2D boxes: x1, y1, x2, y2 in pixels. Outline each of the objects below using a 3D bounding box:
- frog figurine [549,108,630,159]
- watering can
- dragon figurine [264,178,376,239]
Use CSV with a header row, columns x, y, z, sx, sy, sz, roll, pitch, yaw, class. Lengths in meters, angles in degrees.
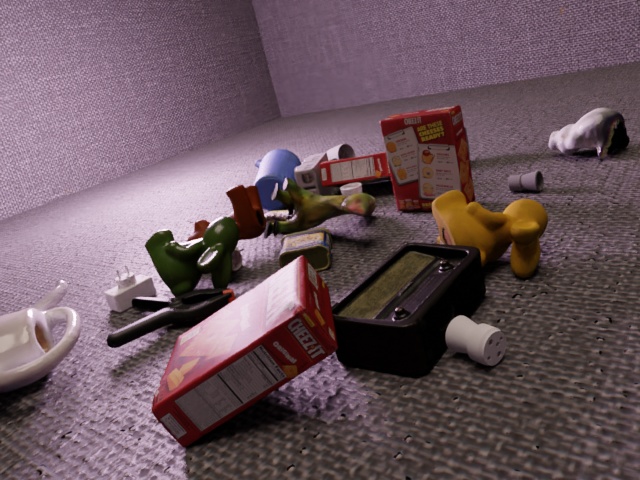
x,y,z,sx,sy,sz,roll,pitch,yaw,class
0.637,-0.261,1.239,0.139,0.120,0.161,-41,39,-17,frog figurine
-0.513,0.166,0.852,0.226,0.102,0.350,-22,22,-20,watering can
0.004,-0.058,1.159,0.243,0.122,0.409,3,-2,-15,dragon figurine
